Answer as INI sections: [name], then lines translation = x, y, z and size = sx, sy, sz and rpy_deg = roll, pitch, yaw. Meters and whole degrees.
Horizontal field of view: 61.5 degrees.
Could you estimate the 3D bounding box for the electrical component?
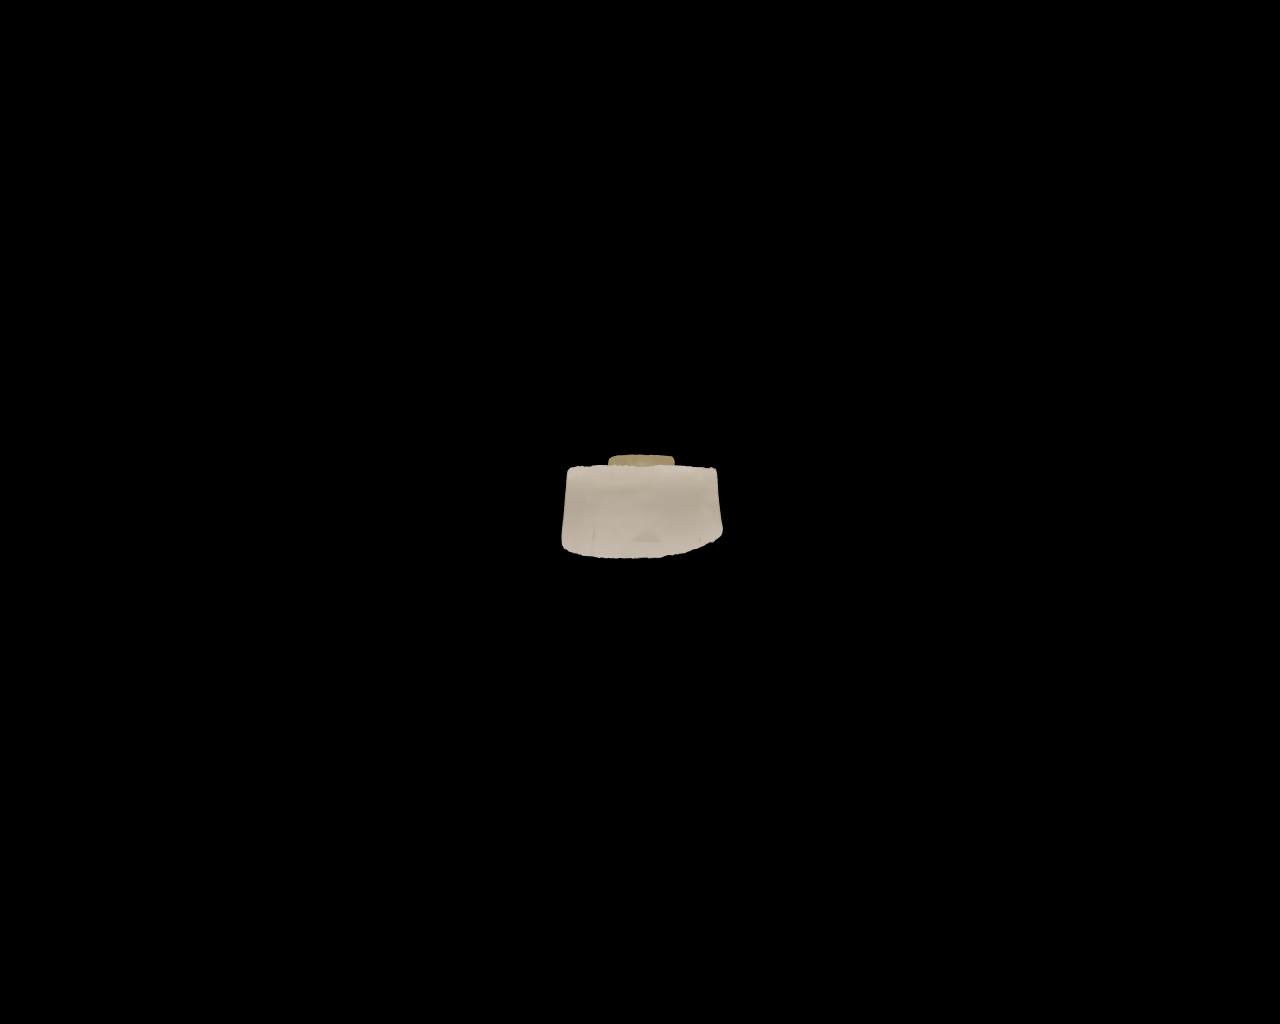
[electrical component]
translation = 0.001, -0.003, 0.650
size = 0.099, 0.064, 0.099
rpy_deg = 0, 0, 0
